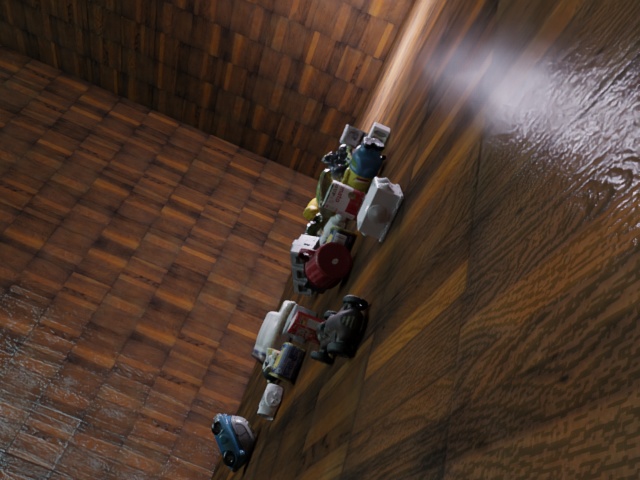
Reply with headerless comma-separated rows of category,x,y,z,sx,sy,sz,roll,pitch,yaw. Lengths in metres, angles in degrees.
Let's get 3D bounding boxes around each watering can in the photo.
watering can,-0.142,0.300,1.679,0.104,0.227,0.344,22,-15,-4

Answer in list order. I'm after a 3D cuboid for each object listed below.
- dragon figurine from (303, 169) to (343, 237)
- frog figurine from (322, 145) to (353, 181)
dragon figurine,0.005,-0.077,1.537,0.122,0.242,0.409,24,2,13
frog figurine,0.097,-0.250,1.802,0.124,0.138,0.157,40,-4,32
